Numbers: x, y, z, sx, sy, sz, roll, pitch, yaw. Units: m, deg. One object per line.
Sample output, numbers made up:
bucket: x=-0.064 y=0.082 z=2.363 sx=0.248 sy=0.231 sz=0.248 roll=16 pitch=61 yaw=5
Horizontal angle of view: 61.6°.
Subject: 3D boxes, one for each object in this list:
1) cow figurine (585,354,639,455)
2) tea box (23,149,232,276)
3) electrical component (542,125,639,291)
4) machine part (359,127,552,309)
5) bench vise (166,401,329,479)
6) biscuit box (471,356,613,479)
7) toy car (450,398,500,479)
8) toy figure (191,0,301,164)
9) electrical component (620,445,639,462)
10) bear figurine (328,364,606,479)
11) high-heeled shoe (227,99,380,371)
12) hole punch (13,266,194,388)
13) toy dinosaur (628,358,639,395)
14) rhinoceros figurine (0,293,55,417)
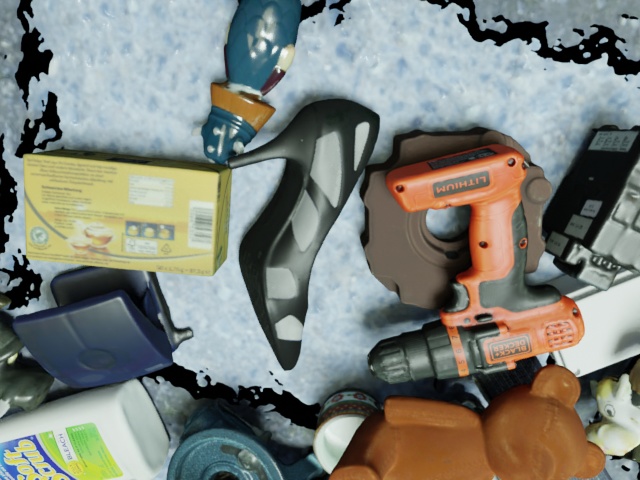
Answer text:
cow figurine: x=0.317 y=0.138 z=0.501 sx=0.167 sy=0.068 sz=0.098 roll=-12 pitch=75 yaw=-12
tea box: x=-0.171 y=-0.026 z=0.491 sx=0.170 sy=0.068 sz=0.098 roll=7 pitch=103 yaw=1
electrical component: x=0.247 y=-0.027 z=0.456 sx=0.058 sy=0.115 sz=0.134 roll=23 pitch=103 yaw=0
machine part: x=0.119 y=-0.019 z=0.492 sx=0.179 sy=0.056 sz=0.179 roll=1 pitch=104 yaw=3
bench vise: x=-0.061 y=0.255 z=0.479 sx=0.129 sy=0.240 sz=0.224 roll=-44 pitch=83 yaw=14
biscuit box: x=0.218 y=0.185 z=0.535 sx=0.063 sy=0.059 sz=0.202 roll=-33 pitch=100 yaw=4
toy car: x=0.156 y=0.245 z=0.531 sx=0.109 sy=0.103 sz=0.161 roll=-26 pitch=103 yaw=6
toy figure: x=-0.061 y=-0.138 z=0.467 sx=0.058 sy=0.064 sz=0.154 roll=7 pitch=113 yaw=-40
electrical component: x=0.328 y=0.202 z=0.547 sx=0.102 sy=0.045 sz=0.078 roll=10 pitch=75 yaw=-3
bear figurine: x=0.125 y=0.184 z=0.436 sx=0.196 sy=0.132 sz=0.120 roll=-14 pitch=105 yaw=23
high-heeled shoe: x=-0.001 y=-0.002 z=0.503 sx=0.145 sy=0.086 sz=0.248 roll=-17 pitch=116 yaw=-17
hole punch: x=-0.207 y=0.088 z=0.512 sx=0.142 sy=0.092 sz=0.115 roll=-16 pitch=106 yaw=2
toy dinosaur: x=0.400 y=0.027 z=0.440 sx=0.198 sy=0.105 sz=0.471 roll=25 pitch=89 yaw=-13
rhinoceros figurine: x=-0.356 y=0.106 z=0.525 sx=0.190 sy=0.073 sz=0.112 roll=25 pitch=102 yaw=-4
